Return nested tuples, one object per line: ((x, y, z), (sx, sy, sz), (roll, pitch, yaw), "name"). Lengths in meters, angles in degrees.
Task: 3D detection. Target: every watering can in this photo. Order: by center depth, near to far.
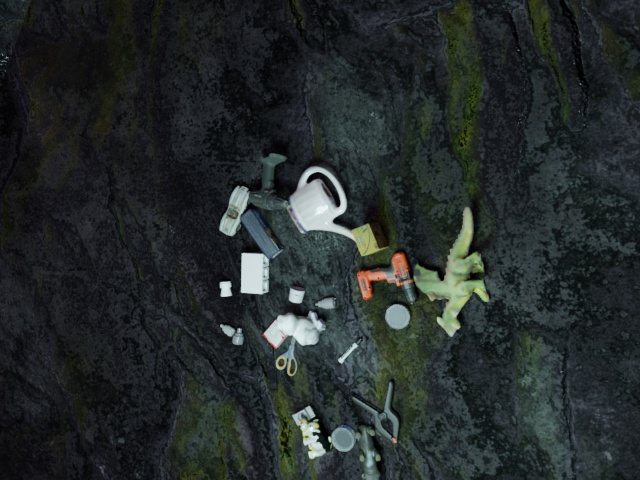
((0.006, -0.094, 1.861), (0.222, 0.350, 0.104), (-29, -10, 18), "watering can")

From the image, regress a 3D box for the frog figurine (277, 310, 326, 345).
((-0.078, 0.321, 1.855), (0.160, 0.120, 0.140), (-6, 41, -25), "frog figurine")

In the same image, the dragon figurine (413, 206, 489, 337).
((0.426, 0.110, 1.710), (0.241, 0.412, 0.122), (-12, -5, 23), "dragon figurine")
